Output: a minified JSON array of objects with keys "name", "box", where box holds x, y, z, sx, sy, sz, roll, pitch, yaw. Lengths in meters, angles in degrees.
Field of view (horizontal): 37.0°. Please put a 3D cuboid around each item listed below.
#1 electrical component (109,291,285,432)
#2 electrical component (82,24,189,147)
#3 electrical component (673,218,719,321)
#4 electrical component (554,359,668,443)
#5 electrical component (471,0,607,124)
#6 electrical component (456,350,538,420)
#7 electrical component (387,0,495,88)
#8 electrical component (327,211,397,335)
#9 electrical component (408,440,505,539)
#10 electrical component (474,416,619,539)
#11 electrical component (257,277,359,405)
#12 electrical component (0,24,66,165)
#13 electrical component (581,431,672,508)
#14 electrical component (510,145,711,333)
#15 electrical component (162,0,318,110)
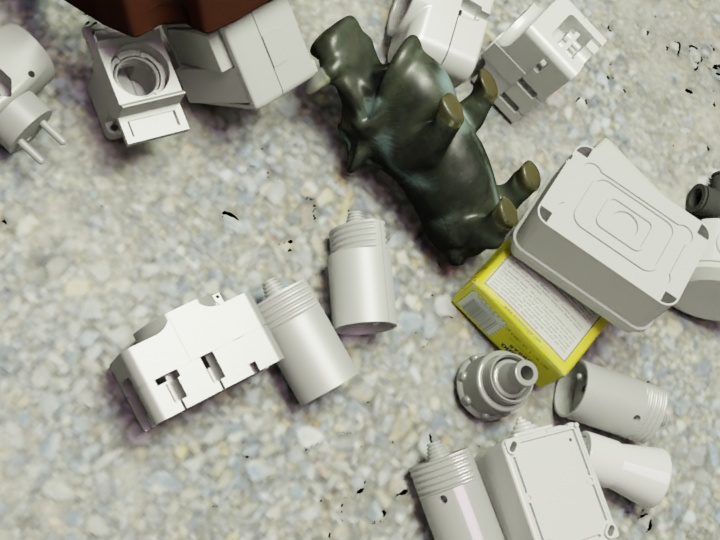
[{"name":"electrical component","box":[-0.103,0.052,0.663,0.089,0.050,0.055,-26,86,-26]},{"name":"electrical component","box":[-0.146,-0.116,0.687,0.042,0.064,0.081,-19,82,-26]},{"name":"electrical component","box":[0.273,0.002,0.819,0.080,0.080,0.051,25,62,-14]},{"name":"electrical component","box":[0.186,0.096,0.774,0.081,0.043,0.043,20,68,-17]},{"name":"electrical component","box":[0.128,-0.159,0.799,0.055,0.089,0.050,45,64,-5]},{"name":"electrical component","box":[0.098,0.076,0.733,0.048,0.062,0.048,6,73,-21]},{"name":"electrical component","box":[0.058,-0.188,0.792,0.059,0.054,0.095,20,77,-16]},{"name":"electrical component","box":[0.000,0.000,0.725,0.043,0.043,0.081,1,74,-22]},{"name":"electrical component","box":[0.062,0.151,0.707,0.043,0.043,0.081,-17,82,-26]},{"name":"electrical component","box":[0.119,0.147,0.726,0.062,0.061,0.096,-10,71,-25]},{"name":"electrical component","box":[-0.040,0.042,0.696,0.043,0.043,0.081,-28,87,-27]},{"name":"electrical component","box":[-0.218,-0.099,0.663,0.079,0.043,0.077,44,64,-6]},{"name":"electrical component","box":[0.181,0.139,0.762,0.065,0.044,0.044,19,68,-11]},{"name":"electrical component","box":[0.169,-0.020,0.737,0.113,0.057,0.078,35,62,2]},{"name":"electrical component","box":[-0.086,-0.144,0.707,0.061,0.096,0.061,-37,121,-27]}]
